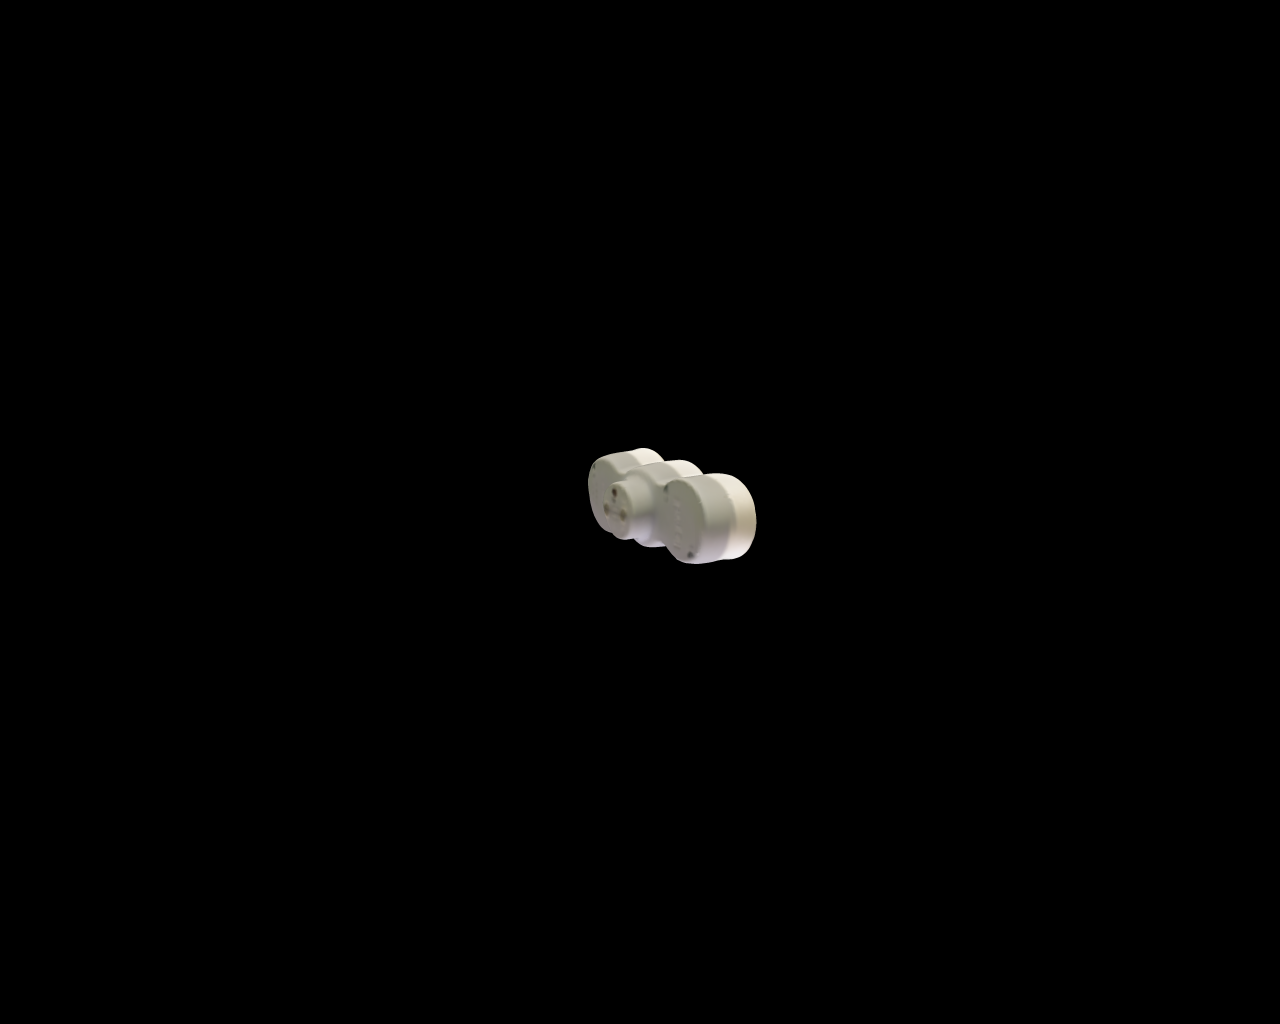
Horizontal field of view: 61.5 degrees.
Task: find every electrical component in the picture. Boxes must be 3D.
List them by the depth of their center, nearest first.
[{"bbox_3d":[0.001,-0.003,0.650,0.074,0.052,0.138,-8,16,-31],"label":"electrical component"}]
